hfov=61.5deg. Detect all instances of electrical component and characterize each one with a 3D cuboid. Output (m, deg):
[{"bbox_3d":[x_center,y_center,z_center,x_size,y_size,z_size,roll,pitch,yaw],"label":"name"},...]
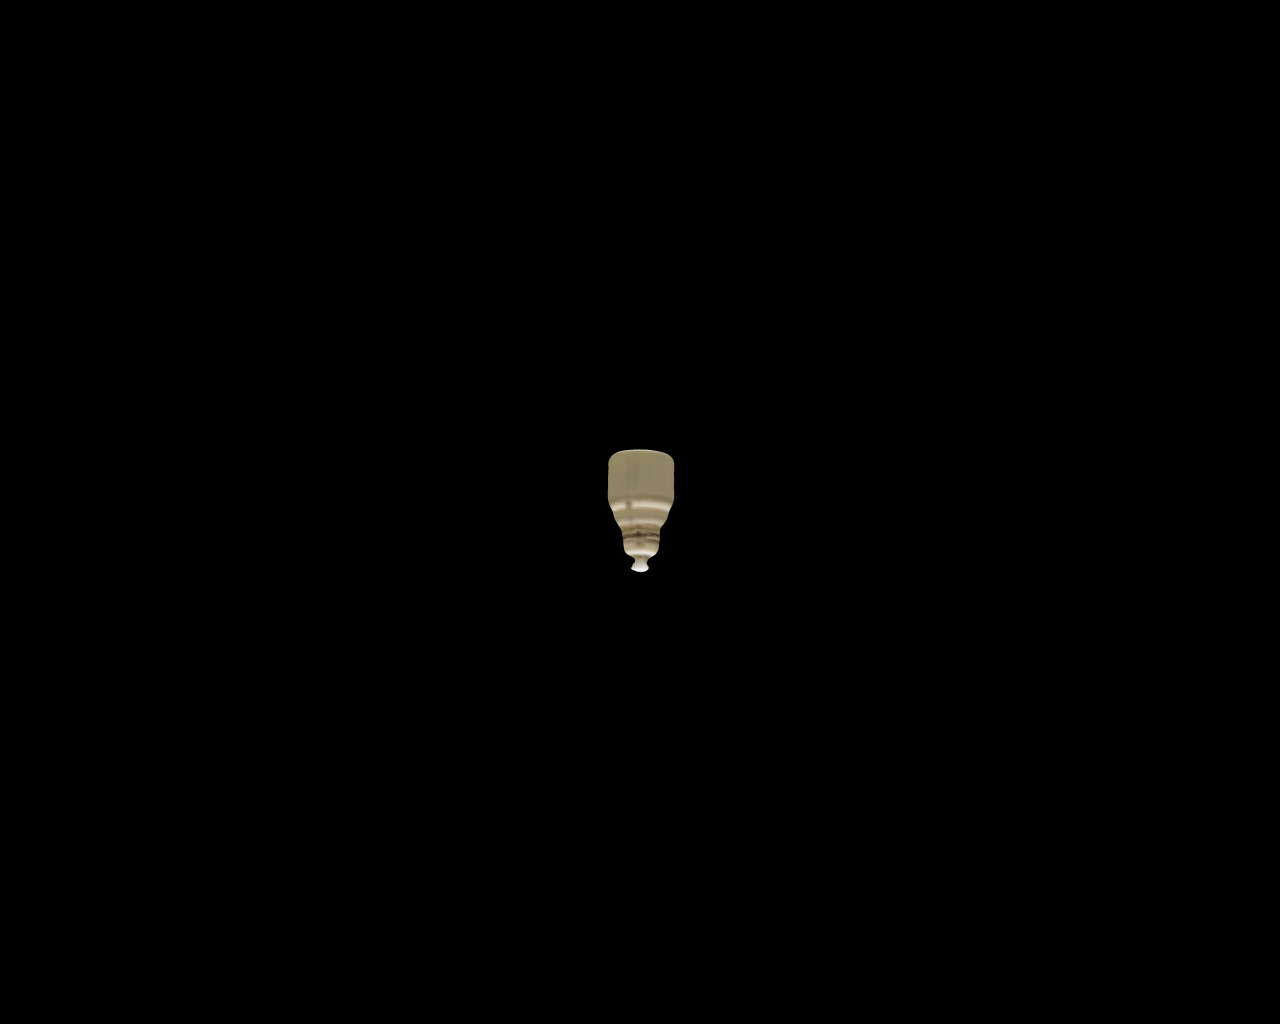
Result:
[{"bbox_3d":[0.001,-0.003,0.650,0.040,0.078,0.040,0,-11,0],"label":"electrical component"}]
